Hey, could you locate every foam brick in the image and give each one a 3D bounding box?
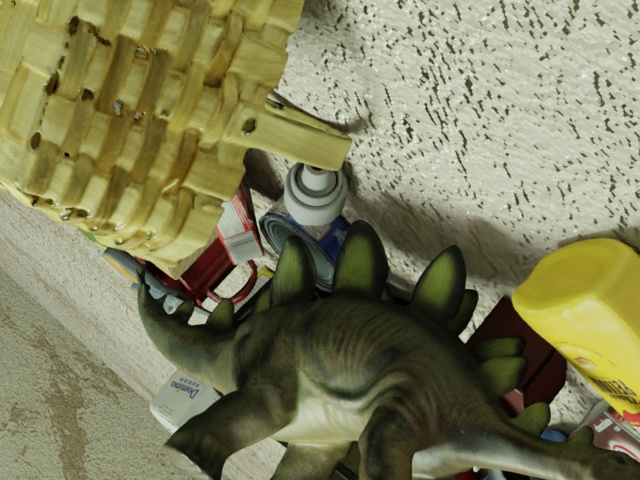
[{"bbox_3d":[0.131,0.087,0.720,0.053,0.051,0.078,32,160,26],"label":"foam brick"}]

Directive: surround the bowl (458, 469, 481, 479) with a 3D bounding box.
[{"bbox_3d":[0.119,0.250,1.108,0.162,0.055,0.162,37,161,15],"label":"bowl"}]

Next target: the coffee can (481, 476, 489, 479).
[{"bbox_3d":[0.168,0.258,0.949,0.103,0.102,0.140,39,162,9],"label":"coffee can"}]

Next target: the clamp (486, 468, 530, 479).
[{"bbox_3d":[0.141,0.188,0.722,0.120,0.039,0.172,35,132,25],"label":"clamp"}]

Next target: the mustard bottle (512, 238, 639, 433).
[{"bbox_3d":[0.193,0.084,0.574,0.191,0.058,0.096,45,164,-10],"label":"mustard bottle"}]

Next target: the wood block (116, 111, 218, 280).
[{"bbox_3d":[-0.181,-0.069,0.950,0.206,0.090,0.090,35,161,23],"label":"wood block"}]

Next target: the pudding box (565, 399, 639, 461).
[{"bbox_3d":[0.213,0.137,0.683,0.090,0.039,0.113,38,162,13],"label":"pudding box"}]

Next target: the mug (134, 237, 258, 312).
[{"bbox_3d":[-0.109,0.014,1.004,0.117,0.081,0.093,36,161,20],"label":"mug"}]

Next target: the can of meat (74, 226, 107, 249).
[{"bbox_3d":[-0.200,-0.035,1.077,0.102,0.084,0.057,18,150,51],"label":"can of meat"}]

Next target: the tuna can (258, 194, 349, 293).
[{"bbox_3d":[-0.005,0.001,0.835,0.086,0.033,0.086,38,161,15],"label":"tuna can"}]

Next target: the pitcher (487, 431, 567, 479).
[{"bbox_3d":[0.221,0.272,0.813,0.243,0.149,0.145,44,161,5],"label":"pitcher"}]

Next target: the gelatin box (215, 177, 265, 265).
[{"bbox_3d":[-0.072,-0.035,0.846,0.089,0.030,0.073,70,-176,-54],"label":"gelatin box"}]

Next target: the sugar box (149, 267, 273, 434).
[{"bbox_3d":[-0.086,0.121,1.046,0.048,0.176,0.093,32,160,29],"label":"sugar box"}]

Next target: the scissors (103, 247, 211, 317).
[{"bbox_3d":[-0.147,0.041,0.977,0.096,0.016,0.202,46,162,-17],"label":"scissors"}]

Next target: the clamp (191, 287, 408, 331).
[{"bbox_3d":[0.011,0.062,0.852,0.210,0.164,0.036,6,115,29],"label":"clamp"}]

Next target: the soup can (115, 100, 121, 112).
[{"bbox_3d":[-0.165,-0.146,0.779,0.102,0.068,0.068,35,161,20],"label":"soup can"}]
